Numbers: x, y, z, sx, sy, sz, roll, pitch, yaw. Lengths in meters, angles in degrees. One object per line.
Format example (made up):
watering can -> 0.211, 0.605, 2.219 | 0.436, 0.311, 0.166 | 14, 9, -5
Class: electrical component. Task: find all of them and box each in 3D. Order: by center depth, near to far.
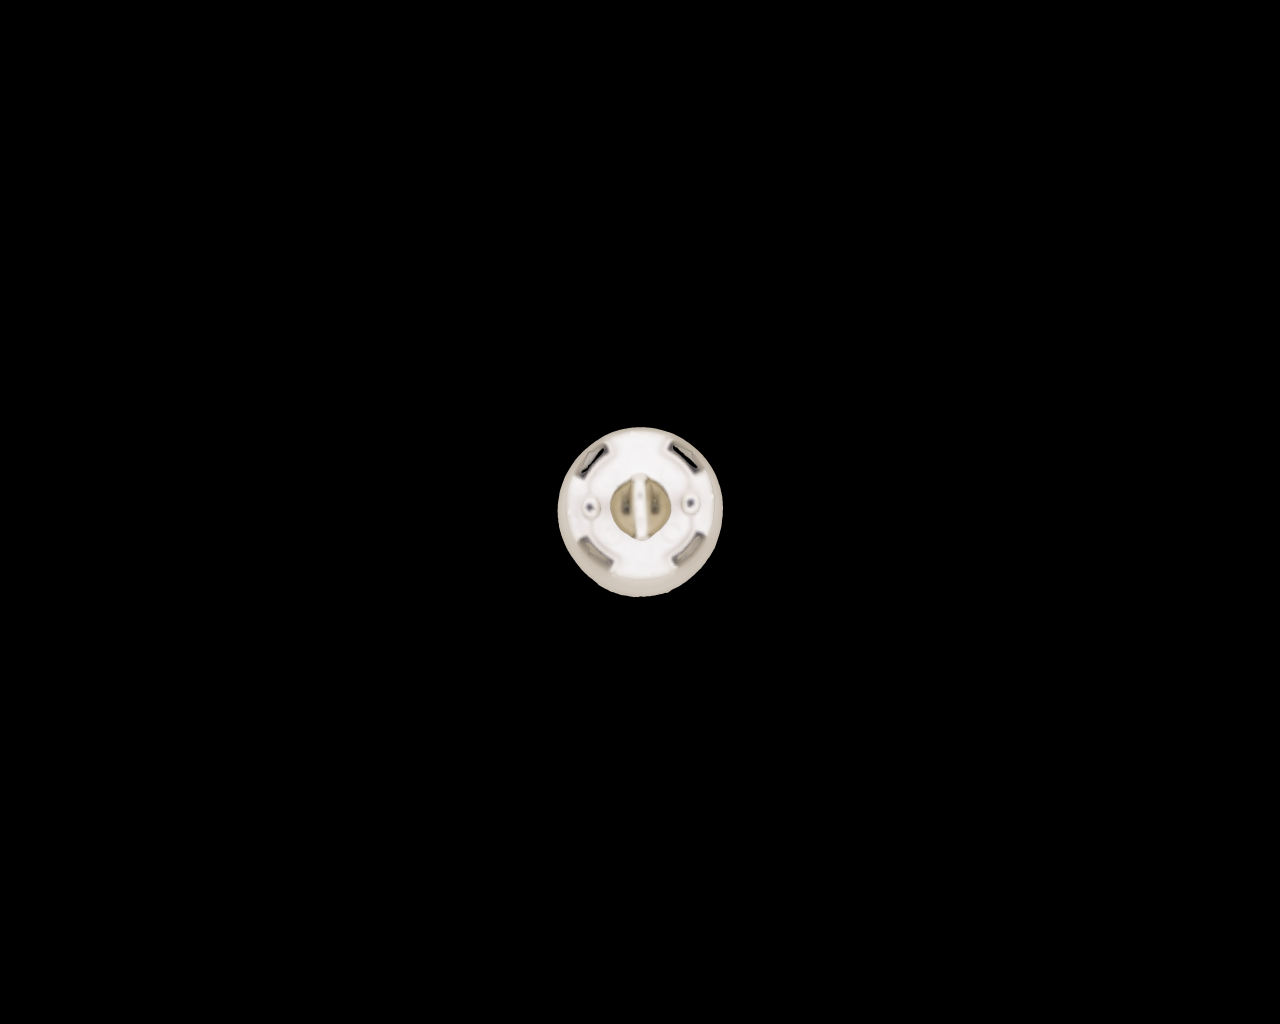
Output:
electrical component -> 0.001, -0.003, 0.650 | 0.099, 0.099, 0.064 | 0, 8, 0
